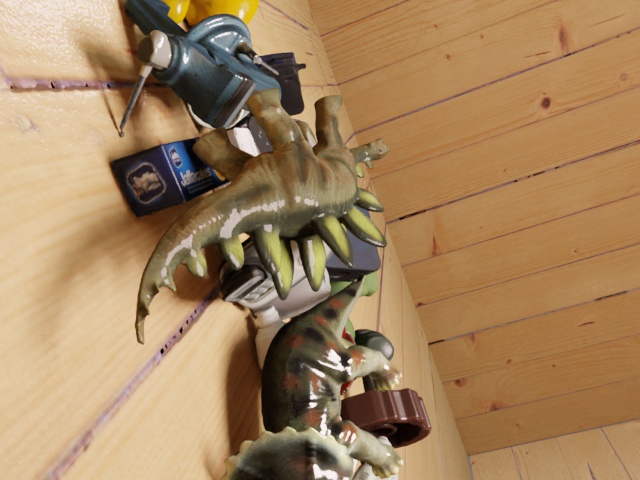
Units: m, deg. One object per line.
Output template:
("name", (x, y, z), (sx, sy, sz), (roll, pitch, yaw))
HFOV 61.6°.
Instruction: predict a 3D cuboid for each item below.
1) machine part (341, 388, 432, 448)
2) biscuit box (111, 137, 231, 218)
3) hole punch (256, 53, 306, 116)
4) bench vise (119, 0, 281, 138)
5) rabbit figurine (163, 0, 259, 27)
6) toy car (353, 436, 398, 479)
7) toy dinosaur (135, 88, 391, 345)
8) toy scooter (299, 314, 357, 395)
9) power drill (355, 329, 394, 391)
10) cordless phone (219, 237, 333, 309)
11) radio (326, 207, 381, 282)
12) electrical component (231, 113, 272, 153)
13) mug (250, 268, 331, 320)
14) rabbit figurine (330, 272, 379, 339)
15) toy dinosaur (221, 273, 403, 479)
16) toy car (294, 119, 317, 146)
("machine part", (0.087, 0.290, 0.854), (0.179, 0.179, 0.056), (55, 18, -51))
("biscuit box", (-0.149, -0.078, 0.601), (0.203, 0.059, 0.062), (-59, 130, -73))
("hole punch", (-0.091, -0.297, 1.005), (0.115, 0.142, 0.092), (78, 5, -49))
("bench vise", (-0.156, -0.219, 0.624), (0.241, 0.128, 0.223), (47, 32, 18))
("rabbit figurine", (-0.187, -0.377, 0.805), (0.173, 0.122, 0.162), (47, 34, -31))
("toy car", (0.062, 0.370, 0.760), (0.202, 0.056, 0.073), (-45, 126, -47))
("toy dinosaur", (-0.030, -0.048, 0.550), (0.471, 0.105, 0.198), (-27, 83, -52))
("toy scooter", (0.014, 0.195, 0.885), (0.183, 0.075, 0.135), (61, 29, -30))
("power drill", (0.099, 0.274, 1.045), (0.232, 0.086, 0.207), (119, -30, -70))
("cordless phone", (-0.055, 0.019, 0.628), (0.088, 0.146, 0.184), (54, -1, 2))
("radio", (-0.002, -0.003, 0.887), (0.229, 0.073, 0.131), (6, 64, -45))
("electrical component", (-0.110, -0.145, 0.868), (0.134, 0.058, 0.114), (-82, 153, -62))
("mug", (-0.036, 0.074, 0.761), (0.109, 0.107, 0.081), (54, 23, -49))
("rabbit figurine", (0.037, 0.125, 0.998), (0.159, 0.121, 0.170), (33, 55, -65))
("toy dinosaur", (-0.007, 0.170, 0.604), (0.192, 0.131, 0.405), (37, 34, -35))
("toy car", (-0.056, -0.179, 1.040), (0.109, 0.103, 0.162), (61, 19, -44))
